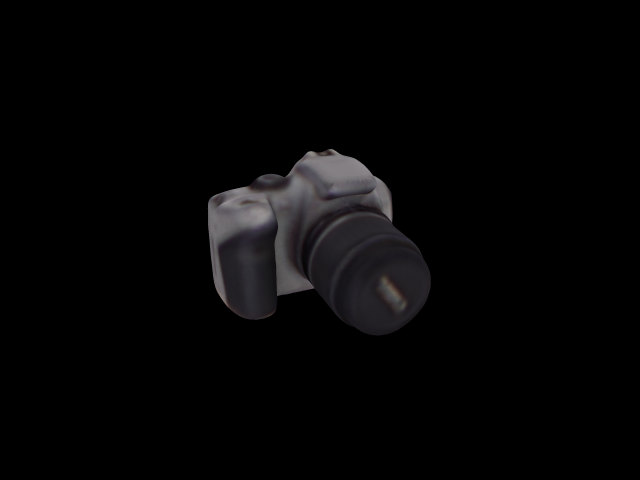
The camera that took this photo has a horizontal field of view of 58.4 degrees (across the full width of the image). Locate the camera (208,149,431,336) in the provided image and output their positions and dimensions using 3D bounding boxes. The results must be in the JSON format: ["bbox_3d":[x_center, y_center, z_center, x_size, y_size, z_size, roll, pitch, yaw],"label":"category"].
[{"bbox_3d":[0.004,0.001,0.400,0.143,0.101,0.136,-11,29,-20],"label":"camera"}]
